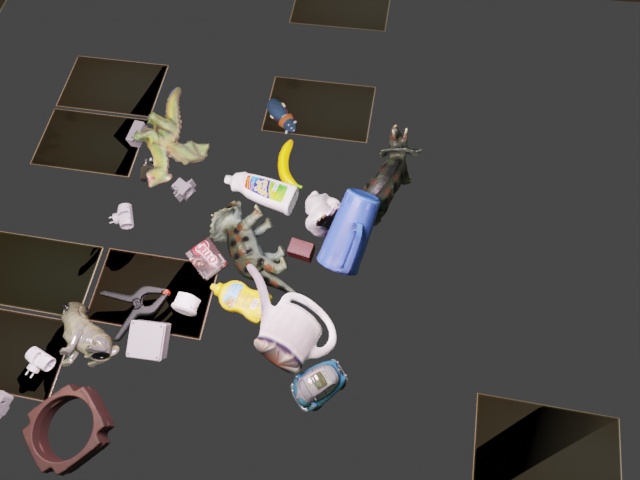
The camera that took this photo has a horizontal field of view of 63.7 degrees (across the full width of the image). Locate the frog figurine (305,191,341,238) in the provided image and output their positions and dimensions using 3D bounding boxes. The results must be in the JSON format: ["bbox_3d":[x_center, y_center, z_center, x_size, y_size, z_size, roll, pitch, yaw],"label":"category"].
[{"bbox_3d":[0.005,-0.083,1.656,0.138,0.121,0.161,-49,37,-6],"label":"frog figurine"}]

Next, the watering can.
[{"bbox_3d":[-0.114,0.236,1.484,0.347,0.102,0.229,35,53,-1],"label":"watering can"}]

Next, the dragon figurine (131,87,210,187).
[{"bbox_3d":[-0.499,-0.352,1.788,0.242,0.120,0.419,33,57,-11],"label":"dragon figurine"}]
